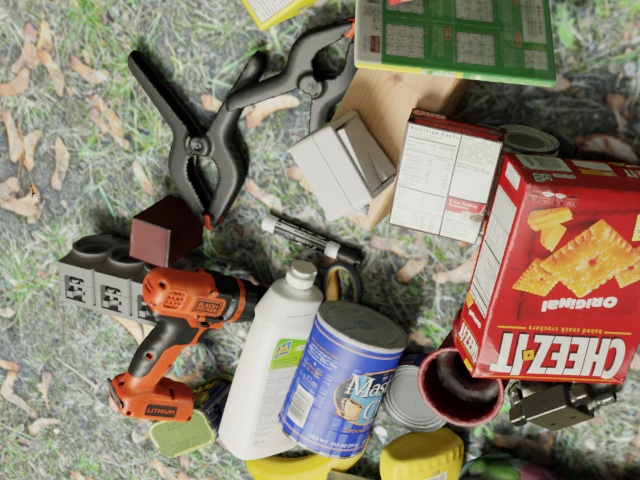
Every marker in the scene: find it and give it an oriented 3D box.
[{"bbox_3d":[-0.008,0.002,1.185,0.121,0.020,0.020,23,120,15],"label":"marker"}]

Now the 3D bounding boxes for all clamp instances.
[{"bbox_3d":[-0.120,-0.114,1.178,0.165,0.036,0.210,-2,110,25],"label":"clamp"},{"bbox_3d":[-0.018,-0.164,1.095,0.120,0.039,0.172,26,117,-10],"label":"clamp"}]

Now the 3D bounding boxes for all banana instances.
[{"bbox_3d":[-0.019,0.270,1.302,0.198,0.037,0.069,-13,107,30],"label":"banana"}]

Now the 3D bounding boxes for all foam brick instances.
[{"bbox_3d":[-0.175,-0.010,1.227,0.051,0.078,0.053,18,117,19],"label":"foam brick"}]

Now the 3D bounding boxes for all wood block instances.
[{"bbox_3d":[0.073,-0.124,1.047,0.091,0.090,0.206,35,123,9],"label":"wood block"}]

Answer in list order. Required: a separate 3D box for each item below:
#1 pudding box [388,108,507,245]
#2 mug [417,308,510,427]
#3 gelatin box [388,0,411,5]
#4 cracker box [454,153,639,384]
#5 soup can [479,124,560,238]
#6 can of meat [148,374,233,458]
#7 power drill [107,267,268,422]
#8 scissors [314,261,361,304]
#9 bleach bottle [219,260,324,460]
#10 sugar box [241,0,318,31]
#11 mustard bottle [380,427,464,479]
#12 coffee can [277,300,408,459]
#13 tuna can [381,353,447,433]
[{"bbox_3d":[0.116,-0.058,0.988,0.090,0.039,0.113,15,119,9],"label":"pudding box"},{"bbox_3d":[0.157,0.126,1.123,0.093,0.081,0.117,-2,111,27],"label":"mug"},{"bbox_3d":[0.089,-0.250,0.922,0.030,0.089,0.073,3,112,51],"label":"gelatin box"},{"bbox_3d":[0.234,0.032,1.008,0.164,0.072,0.214,4,118,-12],"label":"cracker box"},{"bbox_3d":[0.189,-0.053,1.035,0.068,0.068,0.102,18,119,18],"label":"soup can"},{"bbox_3d":[-0.151,0.219,1.315,0.102,0.083,0.057,-25,100,33],"label":"can of meat"},{"bbox_3d":[-0.144,0.118,1.210,0.188,0.184,0.057,-61,39,19],"label":"power drill"},{"bbox_3d":[0.002,0.110,1.232,0.096,0.016,0.202,18,119,20],"label":"scissors"},{"bbox_3d":[-0.043,0.133,1.213,0.068,0.102,0.251,42,128,37],"label":"bleach bottle"},{"bbox_3d":[0.016,-0.267,1.008,0.177,0.093,0.048,-26,100,33],"label":"sugar box"},{"bbox_3d":[0.115,0.312,1.225,0.058,0.096,0.192,35,133,51],"label":"mustard bottle"},{"bbox_3d":[0.024,0.151,1.161,0.103,0.102,0.140,25,109,14],"label":"coffee can"},{"bbox_3d":[0.111,0.170,1.195,0.086,0.033,0.086,11,117,22],"label":"tuna can"}]
